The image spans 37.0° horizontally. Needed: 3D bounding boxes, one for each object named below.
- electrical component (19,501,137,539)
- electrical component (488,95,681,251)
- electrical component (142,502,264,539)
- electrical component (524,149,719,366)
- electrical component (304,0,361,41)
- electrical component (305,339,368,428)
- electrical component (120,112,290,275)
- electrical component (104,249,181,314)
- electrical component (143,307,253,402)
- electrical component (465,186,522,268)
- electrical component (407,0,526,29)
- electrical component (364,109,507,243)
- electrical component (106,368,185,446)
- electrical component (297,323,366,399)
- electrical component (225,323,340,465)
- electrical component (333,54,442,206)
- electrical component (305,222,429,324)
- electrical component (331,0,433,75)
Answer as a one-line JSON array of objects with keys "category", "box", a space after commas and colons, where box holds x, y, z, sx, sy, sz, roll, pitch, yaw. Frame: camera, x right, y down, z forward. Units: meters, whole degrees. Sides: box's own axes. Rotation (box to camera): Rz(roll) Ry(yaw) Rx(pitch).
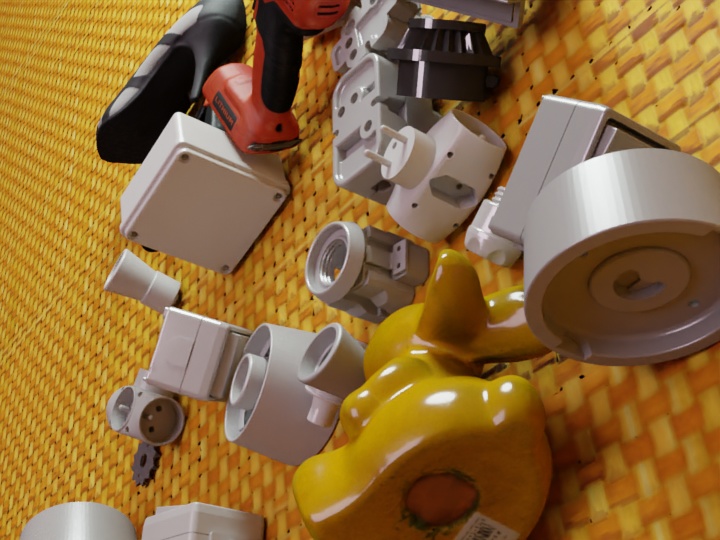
[{"category": "electrical component", "box": [-0.241, 0.244, 0.919, 0.108, 0.108, 0.060, -53, 30, 25]}, {"category": "electrical component", "box": [0.119, -0.036, 0.571, 0.061, 0.062, 0.096, 29, 98, 58]}, {"category": "electrical component", "box": [-0.114, 0.202, 0.789, 0.096, 0.062, 0.061, -28, 51, 47]}, {"category": "electrical component", "box": [0.128, -0.010, 0.505, 0.108, 0.108, 0.060, -41, 36, 38]}, {"category": "electrical component", "box": [-0.028, -0.243, 0.901, 0.121, 0.063, 0.078, -3, 71, 56]}, {"category": "electrical component", "box": [-0.018, 0.075, 0.732, 0.043, 0.043, 0.062, 23, 94, 58]}, {"category": "electrical component", "box": [-0.134, -0.063, 0.921, 0.108, 0.109, 0.056, -51, 35, 28]}, {"category": "electrical component", "box": [-0.204, 0.014, 1.023, 0.044, 0.065, 0.044, -54, 17, 25]}, {"category": "electrical component", "box": [-0.120, 0.070, 0.856, 0.096, 0.061, 0.061, 37, -111, -77]}, {"category": "electrical component", "box": [0.089, -0.034, 0.641, 0.035, 0.035, 0.061, 34, 99, 57]}, {"category": "electrical component", "box": [0.066, -0.212, 0.702, 0.121, 0.063, 0.078, 24, 124, 34]}, {"category": "electrical component", "box": [0.041, -0.067, 0.689, 0.077, 0.079, 0.043, -55, 27, 22]}, {"category": "electrical component", "box": [-0.187, 0.113, 0.964, 0.077, 0.044, 0.079, 3, 71, 56]}, {"category": "electrical component", "box": [-0.002, 0.069, 0.690, 0.044, 0.065, 0.044, -45, 23, 24]}, {"category": "electrical component", "box": [-0.058, 0.089, 0.789, 0.099, 0.064, 0.099, -55, 24, 40]}, {"category": "electrical component", "box": [0.020, -0.095, 0.753, 0.054, 0.059, 0.095, -34, 47, 43]}, {"category": "electrical component", "box": [0.000, 0.000, 0.734, 0.078, 0.057, 0.058, -29, 50, 46]}, {"category": "electrical component", "box": [0.025, -0.167, 0.787, 0.078, 0.057, 0.058, -44, 41, 35]}]
